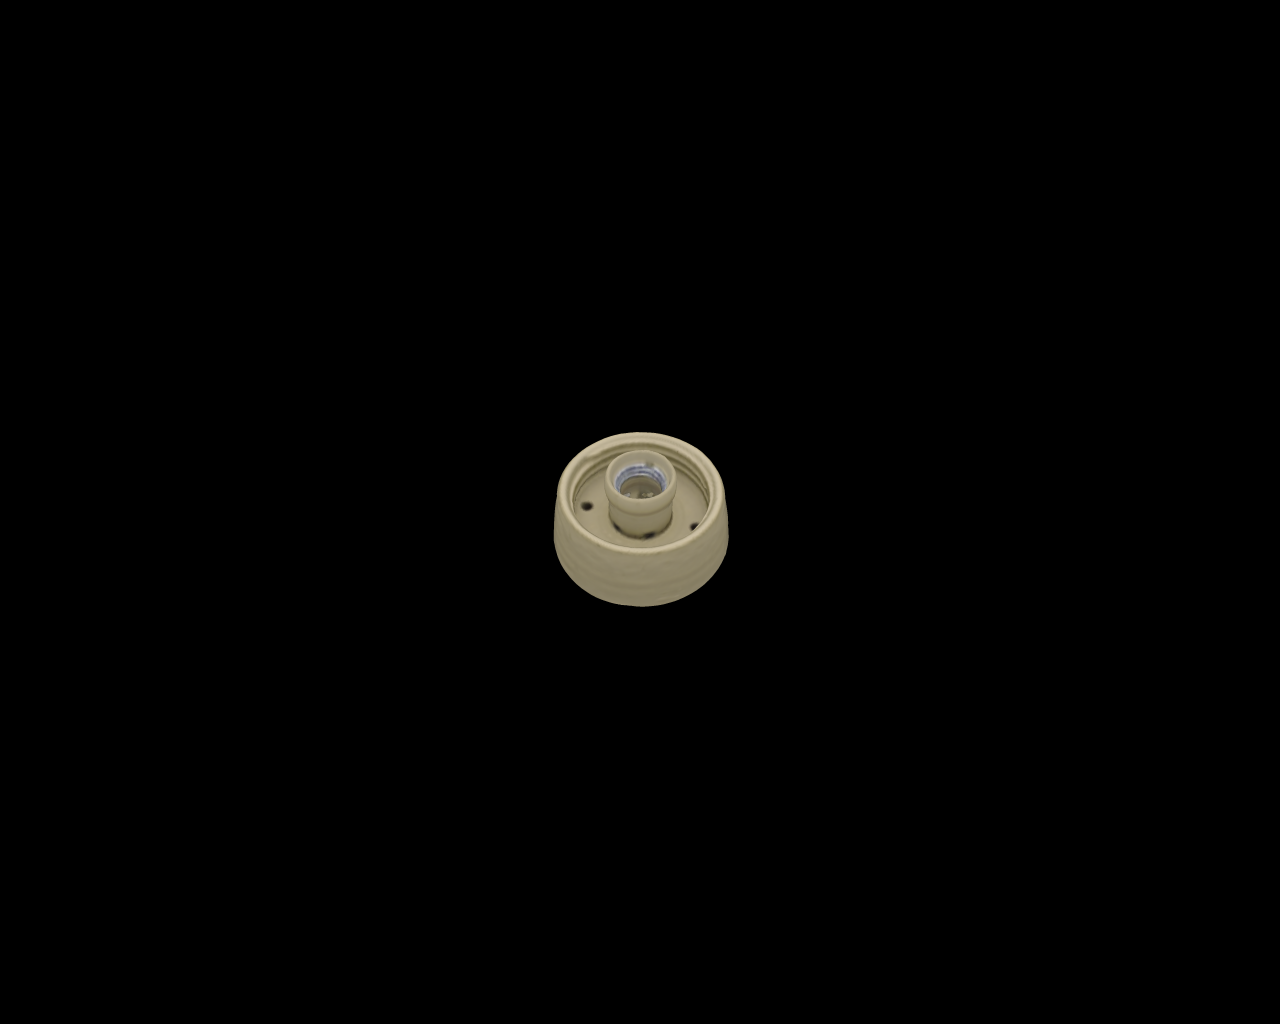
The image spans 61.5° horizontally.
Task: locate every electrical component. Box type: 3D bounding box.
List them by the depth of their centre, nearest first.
[{"bbox_3d":[0.001,-0.003,0.650,0.108,0.108,0.060,0,-40,0],"label":"electrical component"}]
